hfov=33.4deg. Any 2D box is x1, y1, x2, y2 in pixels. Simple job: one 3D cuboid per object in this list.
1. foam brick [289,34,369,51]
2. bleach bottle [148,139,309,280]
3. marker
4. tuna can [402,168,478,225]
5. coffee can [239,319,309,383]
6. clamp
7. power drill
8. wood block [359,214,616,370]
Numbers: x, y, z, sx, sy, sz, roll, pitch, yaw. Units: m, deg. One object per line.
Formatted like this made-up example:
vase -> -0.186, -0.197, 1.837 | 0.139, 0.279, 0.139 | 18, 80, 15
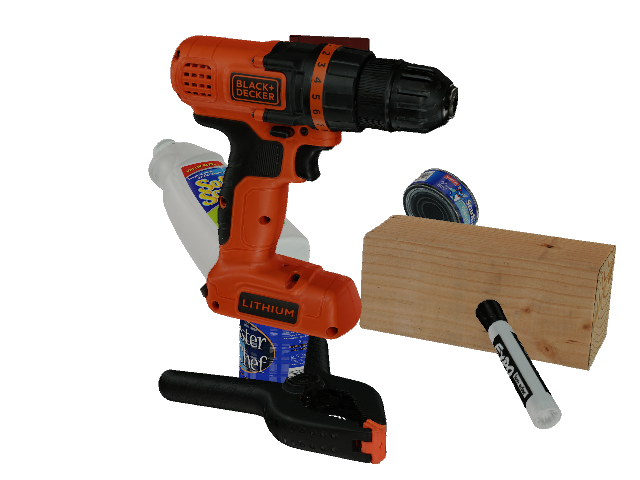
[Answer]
foam brick -> 0.009, -0.189, 1.122 | 0.078, 0.051, 0.053 | 0, 11, -10
bleach bottle -> -0.111, -0.033, 1.048 | 0.102, 0.068, 0.251 | -9, 34, -30
marker -> 0.130, 0.079, 0.718 | 0.020, 0.020, 0.121 | 0, 33, -13
tuna can -> 0.137, -0.038, 1.225 | 0.033, 0.086, 0.086 | -40, 24, -31
coffee can -> -0.047, 0.121, 1.274 | 0.103, 0.140, 0.103 | 2, 18, -1
clamp -> -0.009, 0.124, 0.865 | 0.164, 0.036, 0.210 | -16, 22, -39
power drill -> -0.007, -0.034, 0.683 | 0.185, 0.188, 0.057 | 11, 24, 21
wood block -> 0.147, 0.041, 0.951 | 0.206, 0.090, 0.090 | 9, 18, 22
